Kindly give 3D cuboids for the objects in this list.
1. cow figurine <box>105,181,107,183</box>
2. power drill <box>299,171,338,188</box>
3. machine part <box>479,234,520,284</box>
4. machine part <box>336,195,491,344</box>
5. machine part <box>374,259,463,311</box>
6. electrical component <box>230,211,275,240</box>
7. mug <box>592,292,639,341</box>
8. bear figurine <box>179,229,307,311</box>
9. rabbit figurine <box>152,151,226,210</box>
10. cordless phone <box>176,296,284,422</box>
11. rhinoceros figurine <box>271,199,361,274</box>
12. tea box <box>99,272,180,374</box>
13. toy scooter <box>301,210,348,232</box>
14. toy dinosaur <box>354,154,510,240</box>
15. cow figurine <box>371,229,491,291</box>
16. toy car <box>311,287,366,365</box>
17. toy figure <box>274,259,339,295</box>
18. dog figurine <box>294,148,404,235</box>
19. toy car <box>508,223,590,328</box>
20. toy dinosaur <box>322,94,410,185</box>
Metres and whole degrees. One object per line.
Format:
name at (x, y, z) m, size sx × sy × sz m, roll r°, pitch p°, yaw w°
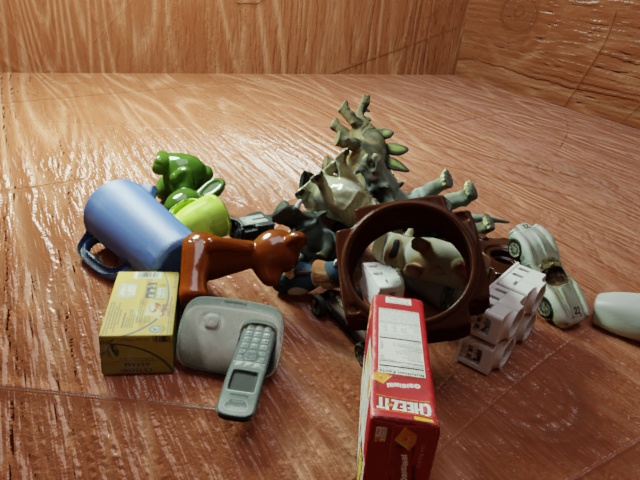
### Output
cow figurine at (-0.400, -0.068, 1.130) m, size 0.098 × 0.068 × 0.168 m, roll -2°, pitch 28°, yaw -29°
power drill at (0.047, -0.146, 1.377) m, size 0.207 × 0.085 × 0.232 m, roll -9°, pitch 32°, yaw -43°
machine part at (0.365, 0.050, 1.063) m, size 0.179 × 0.056 × 0.179 m, roll 6°, pitch 28°, yaw -3°
machine part at (0.127, 0.043, 0.763) m, size 0.201 × 0.087 × 0.201 m, roll -8°, pitch 67°, yaw 8°
machine part at (0.183, 0.058, 0.985) m, size 0.079 × 0.079 × 0.244 m, roll -15°, pitch 33°, yaw -37°
electrical component at (-0.125, -0.026, 1.120) m, size 0.119 × 0.047 × 0.075 m, roll -12°, pitch 32°, yaw -32°
mug at (0.535, 0.122, 0.929) m, size 0.107 × 0.080 × 0.109 m, roll 11°, pitch 30°, yaw 30°
bear figurine at (-0.120, 0.046, 0.851) m, size 0.196 × 0.120 × 0.132 m, roll 4°, pitch 70°, yaw -14°
rabbit figurine at (-0.297, -0.100, 1.198) m, size 0.159 × 0.121 × 0.170 m, roll 5°, pitch 44°, yaw -16°
cordless phone at (-0.129, 0.162, 0.709) m, size 0.147 × 0.088 × 0.184 m, roll 8°, pitch 31°, yaw 3°
rhinoceros figurine at (-0.002, -0.003, 0.965) m, size 0.190 × 0.073 × 0.112 m, roll 31°, pitch 56°, yaw -25°
tea box at (-0.257, 0.115, 0.785) m, size 0.098 × 0.068 × 0.170 m, roll 1°, pitch 28°, yaw -10°
toy scooter at (0.014, -0.027, 1.121) m, size 0.184 × 0.075 × 0.135 m, roll 20°, pitch 4°, yaw 4°
toy dinosaur at (0.233, -0.048, 1.136) m, size 0.192 × 0.131 × 0.404 m, roll -22°, pitch -33°, yaw 39°
cow figurine at (0.179, 0.028, 0.884) m, size 0.195 × 0.085 × 0.127 m, roll 15°, pitch 6°, yaw 19°
toy car at (0.062, 0.127, 0.851) m, size 0.089 × 0.053 × 0.202 m, roll -12°, pitch 33°, yaw -27°
toy figure at (-0.010, 0.061, 0.913) m, size 0.155 × 0.057 × 0.064 m, roll -8°, pitch 9°, yaw 30°
dog figurine at (0.056, -0.054, 1.021) m, size 0.121 × 0.190 × 0.172 m, roll -42°, pitch 5°, yaw -15°
toy car at (0.406, 0.058, 0.960) m, size 0.073 × 0.056 × 0.202 m, roll -12°, pitch 69°, yaw -21°
toy dinosaur at (0.113, -0.191, 1.285) m, size 0.198 × 0.105 × 0.471 m, roll 17°, pitch 52°, yaw -12°
